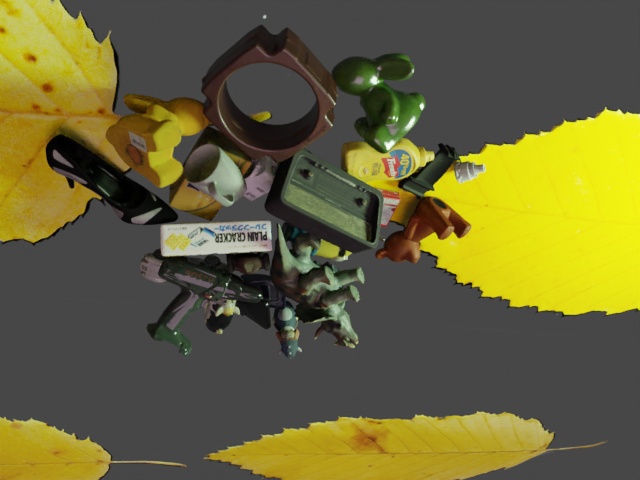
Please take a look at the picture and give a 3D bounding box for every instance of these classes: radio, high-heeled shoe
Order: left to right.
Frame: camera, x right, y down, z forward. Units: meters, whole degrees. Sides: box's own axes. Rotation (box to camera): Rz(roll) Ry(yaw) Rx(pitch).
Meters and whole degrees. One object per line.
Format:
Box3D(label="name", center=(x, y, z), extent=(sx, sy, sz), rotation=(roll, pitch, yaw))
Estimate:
Box3D(label="high-heeled shoe", center=(-0.383, -0.113, 1.007), extent=(0.249, 0.086, 0.145), rotation=(16, 144, -8))
Box3D(label="radio", center=(0.016, -0.074, 1.057), extent=(0.229, 0.131, 0.073), rotation=(26, 154, -26))

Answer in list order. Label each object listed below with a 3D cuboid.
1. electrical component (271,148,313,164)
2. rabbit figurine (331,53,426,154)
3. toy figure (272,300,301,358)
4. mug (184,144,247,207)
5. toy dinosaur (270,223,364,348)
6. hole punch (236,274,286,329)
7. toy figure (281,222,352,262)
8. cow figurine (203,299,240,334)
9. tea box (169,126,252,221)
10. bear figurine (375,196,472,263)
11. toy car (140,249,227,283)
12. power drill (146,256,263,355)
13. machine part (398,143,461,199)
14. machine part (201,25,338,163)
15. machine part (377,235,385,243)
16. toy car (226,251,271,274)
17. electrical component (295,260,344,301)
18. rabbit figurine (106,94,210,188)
Box3D(label="electrical component", center=(-0.064, -0.178, 1.076), extent=(0.094, 0.021, 0.063), rotation=(32, 120, -35))
Box3D(label="rabbit figurine", center=(0.103, -0.265, 0.969), extent=(0.159, 0.121, 0.170), rotation=(-39, 115, 20))
Box3D(label="toy figure", center=(-0.086, 0.227, 1.374), extent=(0.064, 0.154, 0.057), rotation=(-27, 136, 15))
Box3D(label="mug", center=(-0.177, -0.106, 0.972), extent=(0.081, 0.110, 0.107), rotation=(-36, 145, 13))
Box3D(label="toy dinosaur", center=(-0.033, 0.093, 1.189), extent=(0.192, 0.131, 0.404), rotation=(-26, 131, 25))
Box3D(label="hole punch", center=(-0.147, 0.139, 1.329), extent=(0.116, 0.092, 0.142), rotation=(27, 142, 23))
Box3D(label="toy figure", center=(-0.002, -0.002, 1.223), extent=(0.180, 0.082, 0.089), rotation=(16, 129, -23))
Box3D(label="cow figurine", center=(-0.237, 0.169, 1.290), extent=(0.068, 0.098, 0.167), rotation=(3, 158, -23))
Box3D(label="tea box", center=(-0.218, -0.127, 1.058), extent=(0.098, 0.068, 0.169), rotation=(19, 127, -30))
Box3D(label="bear figurine", center=(0.230, -0.001, 1.245), extent=(0.120, 0.132, 0.195), rotation=(0, 132, -48))
Box3D(label="toy car", center=(-0.310, 0.069, 1.237), extent=(0.202, 0.056, 0.073), rotation=(8, 132, -20))
Box3D(label="power drill", center=(-0.268, 0.149, 1.187), extent=(0.232, 0.086, 0.207), rotation=(30, 103, -16))
Box3D(label="machine part", center=(0.238, -0.148, 1.165), extent=(0.084, 0.039, 0.139), rotation=(28, 124, -27))
Box3D(label="machine part", center=(-0.086, -0.249, 0.934), extent=(0.201, 0.087, 0.200), rotation=(-30, 127, 27))
Box3D(label="machine part", center=(0.039, -0.055, 1.162), extent=(0.243, 0.079, 0.079), rotation=(30, 122, -21))
Box3D(label="toy car", center=(-0.160, 0.050, 1.176), extent=(0.089, 0.202, 0.053), rotation=(-6, 92, -12))
Box3D(label="electrical component", center=(-0.002, 0.114, 1.352), extent=(0.134, 0.058, 0.114), rotation=(-36, 133, 22))
Box3D(label="rabbit figurine", center=(-0.271, -0.192, 0.939), extent=(0.163, 0.173, 0.121), rotation=(24, 141, 27))
